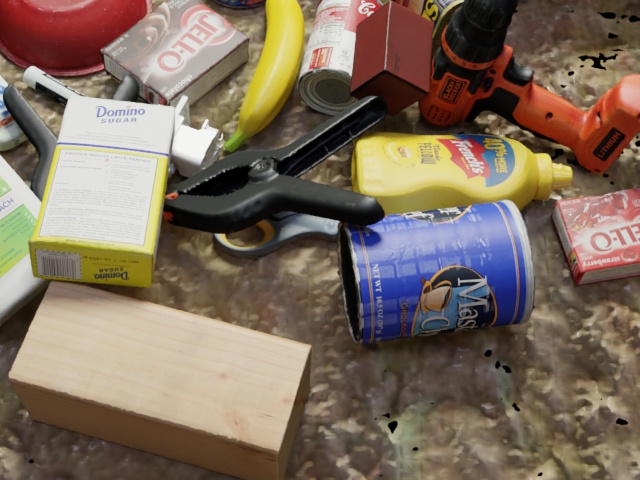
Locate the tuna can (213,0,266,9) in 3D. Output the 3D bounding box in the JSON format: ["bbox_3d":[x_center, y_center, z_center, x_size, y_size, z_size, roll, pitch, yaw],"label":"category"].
[{"bbox_3d":[-0.079,-0.276,1.077,0.086,0.034,0.086,1,60,-1],"label":"tuna can"}]

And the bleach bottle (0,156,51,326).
[{"bbox_3d":[-0.313,-0.051,0.864,0.102,0.068,0.251,-43,94,-22],"label":"bleach bottle"}]

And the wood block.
[{"bbox_3d":[-0.117,0.110,0.817,0.206,0.091,0.090,14,60,7],"label":"wood block"}]

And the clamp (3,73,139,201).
[{"bbox_3d":[-0.206,-0.074,0.941,0.120,0.039,0.171,-16,73,-3],"label":"clamp"}]

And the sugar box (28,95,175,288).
[{"bbox_3d":[-0.170,-0.042,0.857,0.093,0.048,0.176,6,43,-5],"label":"sugar box"}]

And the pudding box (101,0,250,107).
[{"bbox_3d":[-0.136,-0.176,1.013,0.090,0.039,0.113,37,65,18],"label":"pudding box"}]

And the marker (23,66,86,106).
[{"bbox_3d":[-0.224,-0.127,0.993,0.121,0.020,0.020,30,63,15],"label":"marker"}]

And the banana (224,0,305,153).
[{"bbox_3d":[-0.045,-0.173,1.001,0.070,0.037,0.197,-11,50,36],"label":"banana"}]

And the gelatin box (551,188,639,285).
[{"bbox_3d":[0.256,-0.004,0.929,0.089,0.030,0.073,-9,61,-6],"label":"gelatin box"}]

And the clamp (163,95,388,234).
[{"bbox_3d":[-0.037,-0.044,0.886,0.210,0.036,0.164,-17,35,10],"label":"clamp"}]

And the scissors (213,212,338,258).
[{"bbox_3d":[-0.006,0.001,0.927,0.202,0.016,0.096,29,65,15],"label":"scissors"}]

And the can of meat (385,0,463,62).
[{"bbox_3d":[0.107,-0.214,1.007,0.057,0.102,0.084,-14,57,-27],"label":"can of meat"}]

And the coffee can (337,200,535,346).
[{"bbox_3d":[0.091,0.026,0.865,0.140,0.103,0.103,-7,60,-5],"label":"coffee can"}]

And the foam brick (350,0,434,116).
[{"bbox_3d":[0.064,-0.162,0.948,0.052,0.051,0.078,22,60,-28],"label":"foam brick"}]

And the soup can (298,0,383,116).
[{"bbox_3d":[0.021,-0.176,1.001,0.068,0.068,0.102,11,60,4],"label":"soup can"}]

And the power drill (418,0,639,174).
[{"bbox_3d":[0.191,-0.140,0.931,0.187,0.185,0.057,23,62,0],"label":"power drill"}]

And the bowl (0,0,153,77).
[{"bbox_3d":[-0.246,-0.238,1.037,0.162,0.055,0.162,1,59,-1],"label":"bowl"}]

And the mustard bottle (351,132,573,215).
[{"bbox_3d":[0.125,-0.056,0.937,0.191,0.058,0.096,1,38,-3],"label":"mustard bottle"}]
